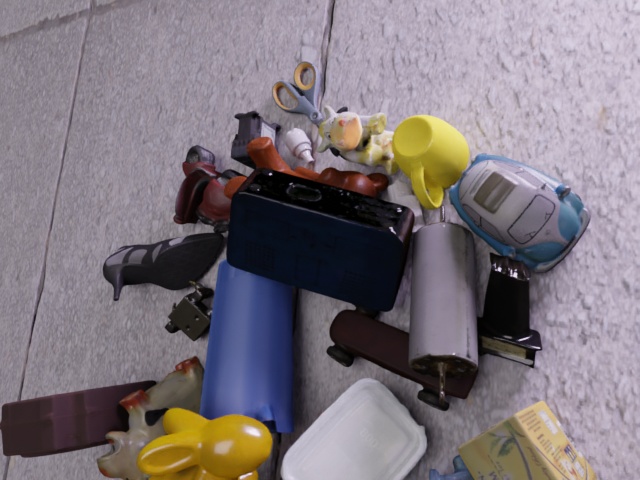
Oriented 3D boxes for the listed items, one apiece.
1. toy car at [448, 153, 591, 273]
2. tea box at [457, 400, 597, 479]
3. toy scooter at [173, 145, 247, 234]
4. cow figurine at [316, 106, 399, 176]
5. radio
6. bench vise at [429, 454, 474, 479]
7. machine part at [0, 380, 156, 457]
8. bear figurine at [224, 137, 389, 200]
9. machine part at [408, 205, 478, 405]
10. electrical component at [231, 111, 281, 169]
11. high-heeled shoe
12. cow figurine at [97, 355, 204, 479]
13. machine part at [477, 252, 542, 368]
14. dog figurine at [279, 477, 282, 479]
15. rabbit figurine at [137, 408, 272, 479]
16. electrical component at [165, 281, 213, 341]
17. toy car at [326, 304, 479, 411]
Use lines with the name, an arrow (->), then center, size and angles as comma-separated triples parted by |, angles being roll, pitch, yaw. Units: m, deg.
toy car -> 0.220, -0.044, 0.620 | 0.162, 0.103, 0.109 | 44, 103, 28
tea box -> 0.210, 0.222, 0.531 | 0.068, 0.169, 0.098 | -41, 61, 19
toy scooter -> -0.185, -0.067, 0.890 | 0.184, 0.075, 0.135 | 35, 98, 35
cow figurine -> 0.043, -0.136, 0.708 | 0.098, 0.167, 0.068 | 18, 95, 32
radio -> -0.001, -0.002, 0.685 | 0.230, 0.073, 0.131 | 15, 129, 9
bench vise -> 0.135, 0.348, 0.571 | 0.241, 0.128, 0.223 | -14, 65, 10
machine part -> -0.378, 0.284, 0.862 | 0.201, 0.201, 0.087 | -16, 74, 28
bear figurine -> -0.015, -0.072, 0.756 | 0.196, 0.131, 0.120 | 1, 56, 38
machine part -> 0.144, 0.068, 0.628 | 0.079, 0.079, 0.243 | -12, 55, 29
electrical component -> -0.101, -0.136, 0.854 | 0.048, 0.074, 0.119 | -2, 82, 30
high-heeled shoe -> -0.277, 0.023, 0.950 | 0.249, 0.086, 0.145 | -26, 35, 6
cow figurine -> -0.237, 0.274, 0.795 | 0.127, 0.195, 0.085 | 56, 142, 2
machine part -> 0.212, 0.081, 0.607 | 0.084, 0.039, 0.138 | 13, 124, 38
dog figurine -> -0.062, 0.364, 0.676 | 0.121, 0.172, 0.190 | 19, 98, 22
rabbit figurine -> -0.126, 0.264, 0.638 | 0.162, 0.122, 0.173 | 34, 117, -2
electrical component -> -0.210, 0.118, 0.889 | 0.078, 0.045, 0.102 | 36, 104, 3
toy car -> 0.101, 0.143, 0.684 | 0.202, 0.053, 0.089 | 18, 70, 32
